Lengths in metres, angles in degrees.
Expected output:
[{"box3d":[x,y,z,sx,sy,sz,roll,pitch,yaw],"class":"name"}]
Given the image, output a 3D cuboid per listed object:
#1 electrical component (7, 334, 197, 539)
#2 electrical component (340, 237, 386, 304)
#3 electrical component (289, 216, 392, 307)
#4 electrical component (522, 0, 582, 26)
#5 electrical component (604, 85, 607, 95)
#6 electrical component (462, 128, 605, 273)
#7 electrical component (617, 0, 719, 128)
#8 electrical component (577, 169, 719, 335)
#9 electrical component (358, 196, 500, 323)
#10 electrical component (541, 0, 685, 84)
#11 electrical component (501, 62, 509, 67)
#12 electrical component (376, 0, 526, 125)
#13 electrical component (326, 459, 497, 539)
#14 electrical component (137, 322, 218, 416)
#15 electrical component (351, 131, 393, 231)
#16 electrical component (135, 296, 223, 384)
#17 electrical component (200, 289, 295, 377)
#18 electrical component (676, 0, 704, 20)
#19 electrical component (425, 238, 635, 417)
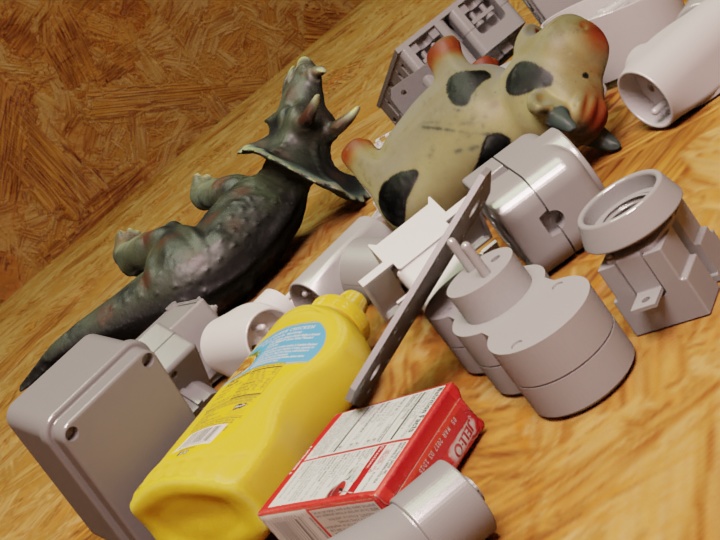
[{"box3d":[-0.137,0.101,0.622,0.057,0.113,0.078,7,44,44],"class":"electrical component"},{"box3d":[0.032,0.002,0.669,0.081,0.043,0.043,3,40,40],"class":"electrical component"},{"box3d":[0.000,0.000,0.751,0.077,0.044,0.079,-45,17,-28],"class":"electrical component"},{"box3d":[0.176,-0.240,0.938,0.056,0.108,0.108,-37,15,13],"class":"electrical component"},{"box3d":[0.162,-0.132,0.794,0.035,0.035,0.061,-40,18,-7],"class":"electrical component"},{"box3d":[0.104,-0.042,0.621,0.059,0.053,0.095,-37,16,4],"class":"electrical component"},{"box3d":[0.196,-0.129,0.686,0.077,0.044,0.079,-41,15,-14],"class":"electrical component"},{"box3d":[0.128,-0.010,0.471,0.048,0.055,0.066,-24,21,42],"class":"electrical component"},{"box3d":[0.045,0.001,0.605,0.081,0.042,0.063,-39,51,-4],"class":"electrical component"},{"box3d":[0.197,-0.187,0.818,0.099,0.064,0.099,-35,16,11],"class":"electrical component"},{"box3d":[0.120,-0.150,0.919,0.077,0.044,0.079,-31,17,24],"class":"electrical component"},{"box3d":[0.082,-0.186,0.999,0.105,0.060,0.186,-40,-2,-7],"class":"electrical component"},{"box3d":[0.020,0.104,0.412,0.065,0.044,0.044,-37,14,-15],"class":"electrical component"},{"box3d":[-0.114,0.090,0.709,0.076,0.083,0.047,26,57,30],"class":"electrical component"},{"box3d":[0.030,-0.074,0.867,0.042,0.063,0.081,-24,20,38],"class":"electrical component"},{"box3d":[-0.139,0.066,0.838,0.096,0.061,0.062,-45,17,-27],"class":"electrical component"},{"box3d":[-0.069,0.041,0.788,0.079,0.044,0.077,-46,17,-29],"class":"electrical component"},{"box3d":[0.242,-0.175,0.727,0.040,0.040,0.078,-21,22,47],"class":"electrical component"},{"box3d":[0.066,0.015,0.504,0.052,0.073,0.138,-40,15,-7],"class":"electrical component"}]
